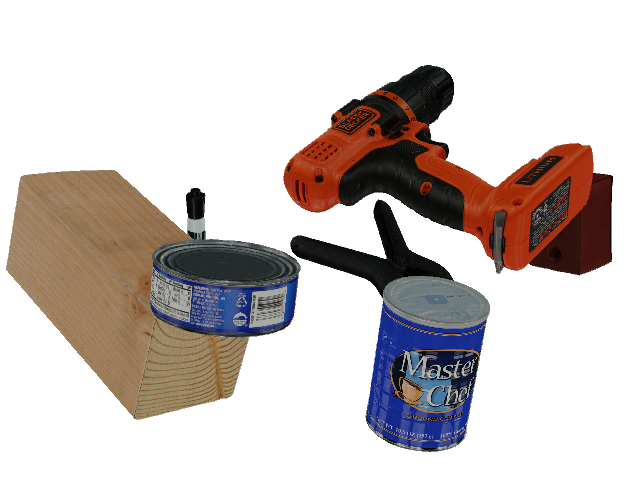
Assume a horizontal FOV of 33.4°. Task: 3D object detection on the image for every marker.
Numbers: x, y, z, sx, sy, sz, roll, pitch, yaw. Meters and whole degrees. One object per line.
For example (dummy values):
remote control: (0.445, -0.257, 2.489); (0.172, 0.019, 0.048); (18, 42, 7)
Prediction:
marker: (-0.121, 0.006, 1.047); (0.020, 0.121, 0.020); (1, 26, -1)

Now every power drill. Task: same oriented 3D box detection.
power drill: (0.094, -0.059, 0.766); (0.188, 0.057, 0.184); (22, 47, 33)

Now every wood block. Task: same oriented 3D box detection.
wood block: (-0.149, 0.032, 0.813); (0.090, 0.091, 0.206); (-7, 34, -42)

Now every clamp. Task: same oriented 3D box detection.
clamp: (0.077, 0.035, 1.230); (0.164, 0.036, 0.210); (-19, 49, -37)

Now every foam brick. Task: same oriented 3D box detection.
foam brick: (0.211, -0.016, 0.902); (0.051, 0.078, 0.053); (-20, 23, -41)

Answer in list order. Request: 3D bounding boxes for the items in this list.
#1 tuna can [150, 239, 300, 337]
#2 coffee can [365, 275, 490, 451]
tuna can: (-0.056, 0.027, 0.620); (0.086, 0.034, 0.086); (6, 15, -2)
coffee can: (0.103, 0.119, 1.043); (0.103, 0.140, 0.103); (6, 22, -3)
